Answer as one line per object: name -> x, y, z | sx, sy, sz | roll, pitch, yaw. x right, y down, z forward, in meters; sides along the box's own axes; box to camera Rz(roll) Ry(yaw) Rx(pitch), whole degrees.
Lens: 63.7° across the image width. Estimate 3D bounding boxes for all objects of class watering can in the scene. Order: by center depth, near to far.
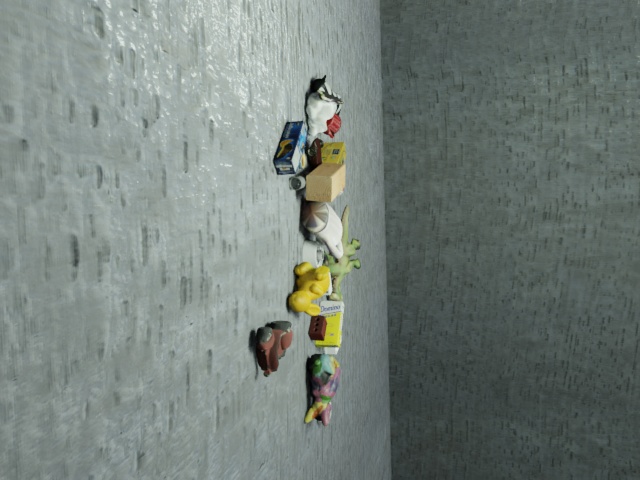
watering can -> 0.006, -0.095, 1.882 | 0.103, 0.355, 0.221 | -25, -34, 13

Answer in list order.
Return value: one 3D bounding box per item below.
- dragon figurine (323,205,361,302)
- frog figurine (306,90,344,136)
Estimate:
dragon figurine -> 0.075, 0.069, 2.145 | 0.122, 0.408, 0.244 | -1, 8, 23
frog figurine -> -0.004, -0.469, 1.918 | 0.123, 0.157, 0.139 | 38, 27, 15
